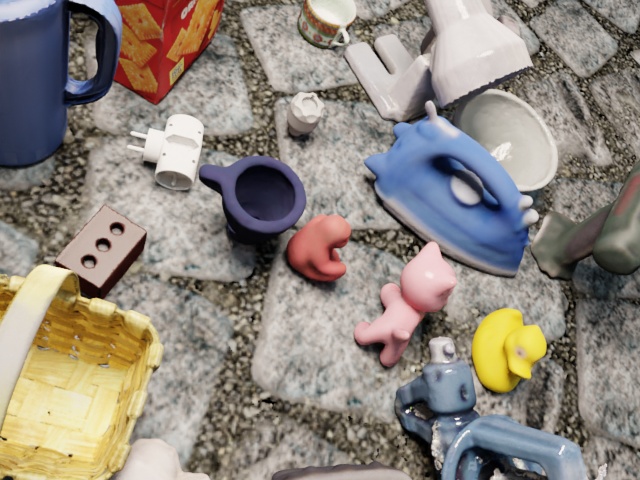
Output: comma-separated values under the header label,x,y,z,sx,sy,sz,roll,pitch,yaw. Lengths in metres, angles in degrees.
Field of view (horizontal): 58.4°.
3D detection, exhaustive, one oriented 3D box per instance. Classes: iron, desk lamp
label,x,y,z,sx,sy,sz,roll,pitch,yaw
iron,0.191,-0.062,0.728,0.258,0.141,0.119,39,59,-1
desk lamp,0.150,-0.245,0.753,0.118,0.213,0.203,-26,78,-29

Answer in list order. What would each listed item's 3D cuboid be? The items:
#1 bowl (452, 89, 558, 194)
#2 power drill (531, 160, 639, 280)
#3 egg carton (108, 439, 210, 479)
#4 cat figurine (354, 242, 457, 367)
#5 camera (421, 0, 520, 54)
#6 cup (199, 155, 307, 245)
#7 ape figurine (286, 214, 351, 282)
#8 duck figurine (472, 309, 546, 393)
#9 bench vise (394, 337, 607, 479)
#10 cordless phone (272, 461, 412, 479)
label,x,y,z,sx,sy,sz,roll,pitch,yaw
bowl,0.250,-0.128,0.821,0.168,0.074,0.167,9,64,-18
power drill,0.384,-0.035,0.754,0.075,0.208,0.230,37,59,-2
egg carton,-0.160,0.255,0.488,0.107,0.069,0.150,40,59,-1
cat figurine,0.108,0.070,0.650,0.067,0.117,0.128,36,59,-3
camera,0.239,-0.345,0.900,0.143,0.100,0.137,9,64,-18
cup,-0.084,-0.038,0.636,0.118,0.094,0.092,21,61,-11
ape figurine,0.006,0.002,0.655,0.076,0.092,0.078,10,64,-17
duck figurine,0.237,0.127,0.694,0.077,0.086,0.104,22,61,-11
bench vise,0.155,0.197,0.552,0.122,0.219,0.207,-29,80,-29
cordless phone,0.032,0.243,0.503,0.148,0.184,0.094,0,67,-21
